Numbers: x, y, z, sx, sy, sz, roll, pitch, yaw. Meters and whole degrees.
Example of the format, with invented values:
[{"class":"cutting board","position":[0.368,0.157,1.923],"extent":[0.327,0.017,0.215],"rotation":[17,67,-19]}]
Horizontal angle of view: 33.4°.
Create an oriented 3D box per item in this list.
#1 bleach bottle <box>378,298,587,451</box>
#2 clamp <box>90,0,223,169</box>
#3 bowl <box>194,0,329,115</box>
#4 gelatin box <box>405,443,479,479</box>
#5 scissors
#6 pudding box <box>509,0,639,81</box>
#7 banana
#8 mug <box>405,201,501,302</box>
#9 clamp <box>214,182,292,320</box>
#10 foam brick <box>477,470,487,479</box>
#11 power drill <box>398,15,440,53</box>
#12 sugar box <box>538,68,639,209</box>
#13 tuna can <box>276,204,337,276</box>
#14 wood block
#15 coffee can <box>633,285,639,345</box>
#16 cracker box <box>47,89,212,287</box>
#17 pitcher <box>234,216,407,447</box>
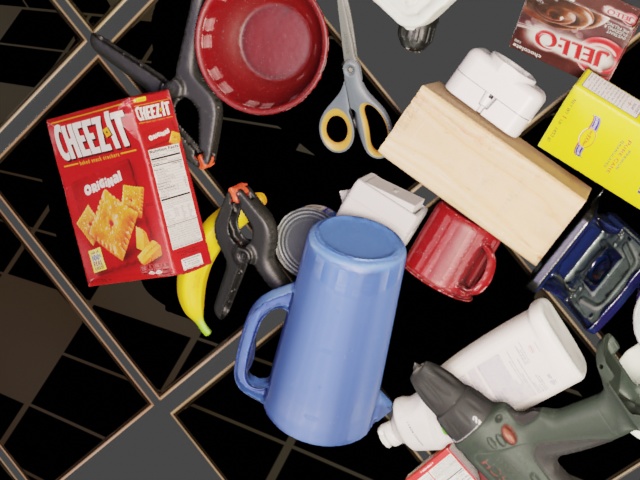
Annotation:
[{"class":"bleach bottle","position":[0.170,0.167,1.216],"extent":[0.251,0.068,0.102],"rotation":[-31,91,24]},{"class":"clamp","position":[-0.181,-0.183,1.275],"extent":[0.165,0.036,0.210],"rotation":[-12,98,21]},{"class":"bowl","position":[-0.059,-0.225,1.215],"extent":[0.162,0.055,0.162],"rotation":[4,102,18]},{"class":"gelatin box","position":[0.156,0.295,1.263],"extent":[0.073,0.030,0.089],"rotation":[-44,86,20]},{"class":"scissors","position":[0.022,-0.180,1.196],"extent":[0.096,0.016,0.201],"rotation":[-14,110,28]},{"class":"pudding box","position":[0.261,-0.217,1.095],"extent":[0.113,0.039,0.090],"rotation":[29,147,12]},{"class":"banana","position":[-0.130,0.019,1.302],"extent":[0.069,0.037,0.198],"rotation":[23,109,-4]},{"class":"mug","position":[0.152,0.015,1.167],"extent":[0.093,0.117,0.081],"rotation":[20,106,-32]},{"class":"clamp","position":[-0.073,0.020,1.247],"extent":[0.120,0.039,0.171],"rotation":[5,111,17]},{"class":"foam brick","position":[0.223,0.256,1.221],"extent":[0.078,0.053,0.051],"rotation":[-15,96,22]},{"class":"power drill","position":[0.056,-0.311,1.160],"extent":[0.188,0.057,0.184],"rotation":[16,105,13]},{"class":"sugar box","position":[0.324,-0.090,1.102],"extent":[0.176,0.048,0.093],"rotation":[35,138,12]},{"class":"tuna can","position":[-0.008,0.002,1.256],"extent":[0.086,0.033,0.086],"rotation":[4,102,18]},{"class":"wood block","position":[0.178,-0.075,1.147],"extent":[0.206,0.090,0.090],"rotation":[37,109,8]},{"class":"coffee can","position":[0.373,0.066,1.083],"extent":[0.103,0.140,0.103],"rotation":[4,102,18]},{"class":"cracker box","position":[-0.231,-0.058,1.274],"extent":[0.164,0.071,0.214],"rotation":[-7,100,40]},{"class":"pitcher","position":[0.009,0.097,1.183],"extent":[0.145,0.148,0.243],"rotation":[36,128,35]}]
